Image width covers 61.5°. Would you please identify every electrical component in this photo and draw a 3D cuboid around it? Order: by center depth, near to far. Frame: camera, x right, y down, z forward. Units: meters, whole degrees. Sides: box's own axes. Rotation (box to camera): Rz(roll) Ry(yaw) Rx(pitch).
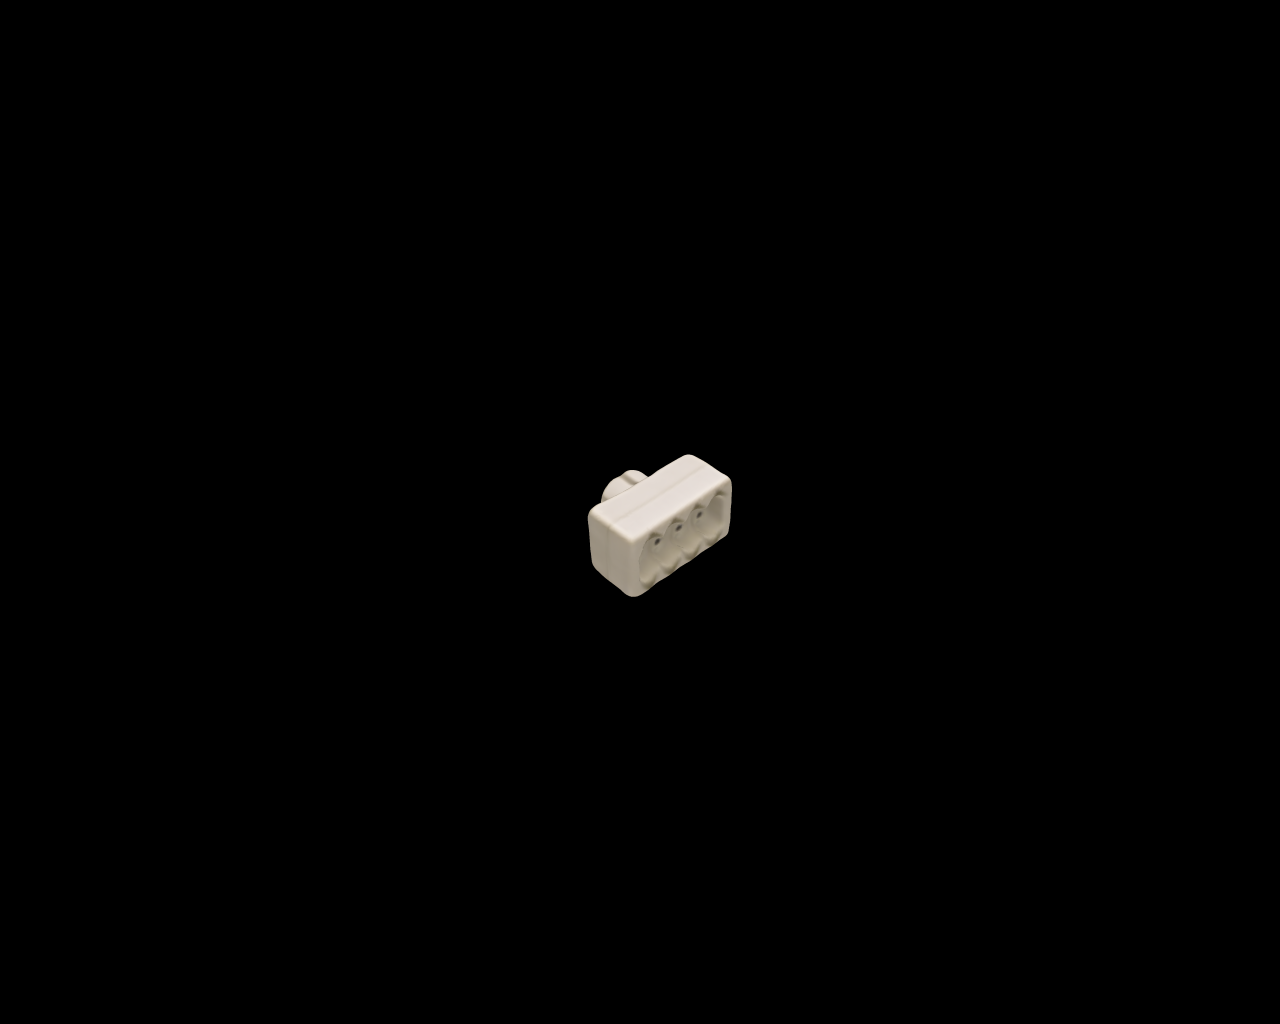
[{"bbox_3d":[0.001,-0.003,0.650,0.083,0.047,0.076,-31,51,-30],"label":"electrical component"}]
